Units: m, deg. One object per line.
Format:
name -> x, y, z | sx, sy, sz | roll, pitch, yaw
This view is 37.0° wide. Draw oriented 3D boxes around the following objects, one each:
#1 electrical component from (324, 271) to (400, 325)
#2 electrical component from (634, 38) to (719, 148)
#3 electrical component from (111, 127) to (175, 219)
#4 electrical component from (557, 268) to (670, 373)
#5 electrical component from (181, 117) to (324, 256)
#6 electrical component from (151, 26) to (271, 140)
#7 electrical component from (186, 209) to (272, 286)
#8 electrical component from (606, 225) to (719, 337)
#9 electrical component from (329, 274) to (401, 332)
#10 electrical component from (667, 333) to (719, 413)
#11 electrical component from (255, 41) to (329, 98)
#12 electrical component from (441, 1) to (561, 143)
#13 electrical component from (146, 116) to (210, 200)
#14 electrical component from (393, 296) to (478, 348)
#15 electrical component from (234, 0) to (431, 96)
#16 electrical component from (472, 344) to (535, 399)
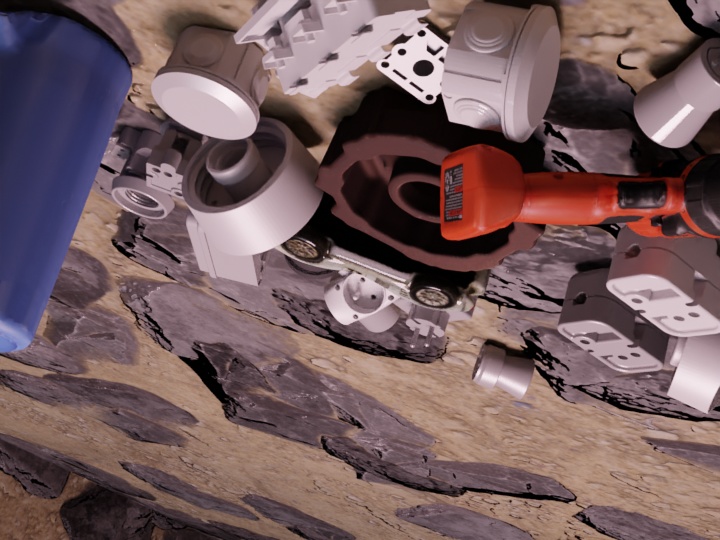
electrical component -> 0.000, 0.000, 0.996 | 0.077, 0.044, 0.079 | -29, 96, 23
electrical component -> 0.197, -0.106, 0.632 | 0.044, 0.044, 0.065 | 23, 152, -11
electrical component -> -0.185, -0.082, 0.951 | 0.078, 0.057, 0.058 | 26, 156, -17
electrical component -> 0.219, 0.040, 0.915 | 0.095, 0.059, 0.054 | 33, 153, -29
electrical component -> -0.089, -0.072, 0.844 | 0.108, 0.108, 0.060 | 3, 146, 32
electrical component -> -0.107, -0.135, 0.783 | 0.080, 0.051, 0.080 | 16, 157, 7
electrical component -> -0.111, -0.043, 0.956 | 0.057, 0.078, 0.113 | 14, 156, 5
electrical component -> 0.238, 0.003, 0.818 | 0.095, 0.059, 0.054 | 33, 153, -29
electrical component -> 0.003, 0.024, 1.063 | 0.043, 0.043, 0.081 | 2, 151, 34
electrical component -> 0.291, 0.068, 0.879 | 0.064, 0.099, 0.099 | 19, 158, 16
electrical component -> -0.045, -0.147, 0.719 | 0.062, 0.043, 0.043 | 30, 155, -21
electrical component -> 0.085, -0.119, 0.639 | 0.051, 0.080, 0.080 | 16, 157, 21
electrical component -> -0.150, -0.096, 0.895 | 0.048, 0.055, 0.066 | 20, 157, -3
electrical component -> 0.066, 0.038, 1.003 | 0.047, 0.076, 0.066 | 36, 152, -33
electrical component -> -0.012, -0.153, 0.639 | 0.079, 0.063, 0.121 | -16, 176, -32
electrical component -> 0.151, 0.106, 1.132 | 0.055, 0.045, 0.045 | 19, 157, -1
